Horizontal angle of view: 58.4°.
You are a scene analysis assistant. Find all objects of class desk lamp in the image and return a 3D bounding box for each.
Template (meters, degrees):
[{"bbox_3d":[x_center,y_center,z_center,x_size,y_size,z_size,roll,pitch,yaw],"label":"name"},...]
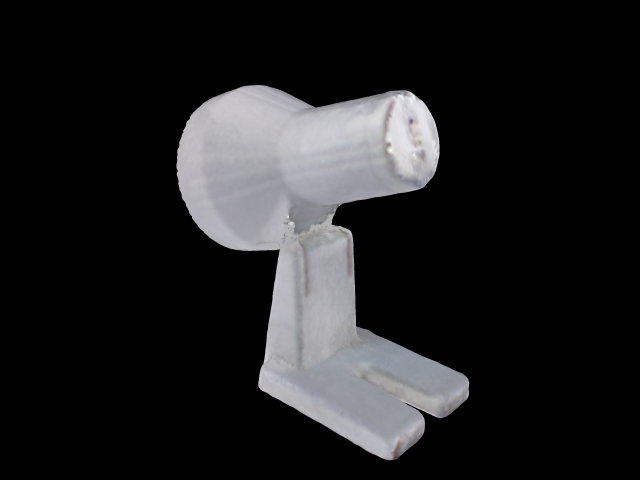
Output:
[{"bbox_3d":[0.004,0.001,0.400,0.202,0.214,0.118,17,27,38],"label":"desk lamp"}]
